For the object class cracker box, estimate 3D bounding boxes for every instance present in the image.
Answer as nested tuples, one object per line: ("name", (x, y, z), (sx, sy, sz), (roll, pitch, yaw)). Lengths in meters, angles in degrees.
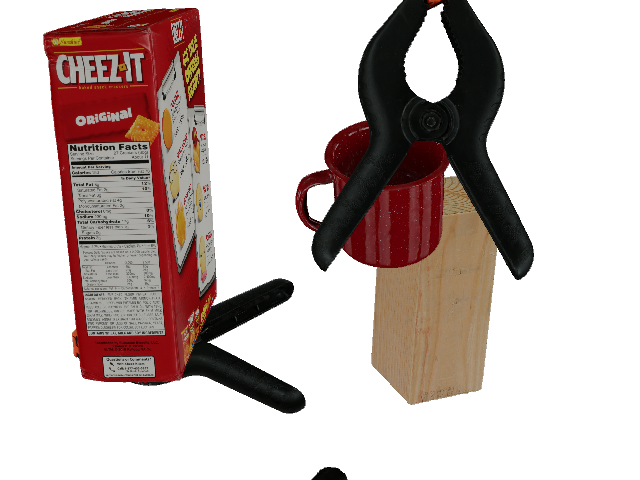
("cracker box", (-0.117, -0.036, 0.693), (0.072, 0.214, 0.164), (-2, 16, 4))

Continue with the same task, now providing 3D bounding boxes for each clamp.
("clamp", (0.049, -0.058, 0.581), (0.120, 0.171, 0.039), (-6, 1, -4))
("clamp", (-0.113, 0.097, 0.950), (0.209, 0.036, 0.164), (-4, 37, -12))

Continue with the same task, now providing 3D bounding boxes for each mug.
("mug", (0.039, -0.032, 0.801), (0.117, 0.081, 0.093), (-9, 39, -6))

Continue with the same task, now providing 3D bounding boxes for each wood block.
("wood block", (0.115, 0.050, 1.083), (0.090, 0.206, 0.091), (-8, 26, -22))

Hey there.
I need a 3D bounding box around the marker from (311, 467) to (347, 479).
("marker", (-0.021, 0.133, 0.471), (0.020, 0.020, 0.120), (0, 17, 32))
